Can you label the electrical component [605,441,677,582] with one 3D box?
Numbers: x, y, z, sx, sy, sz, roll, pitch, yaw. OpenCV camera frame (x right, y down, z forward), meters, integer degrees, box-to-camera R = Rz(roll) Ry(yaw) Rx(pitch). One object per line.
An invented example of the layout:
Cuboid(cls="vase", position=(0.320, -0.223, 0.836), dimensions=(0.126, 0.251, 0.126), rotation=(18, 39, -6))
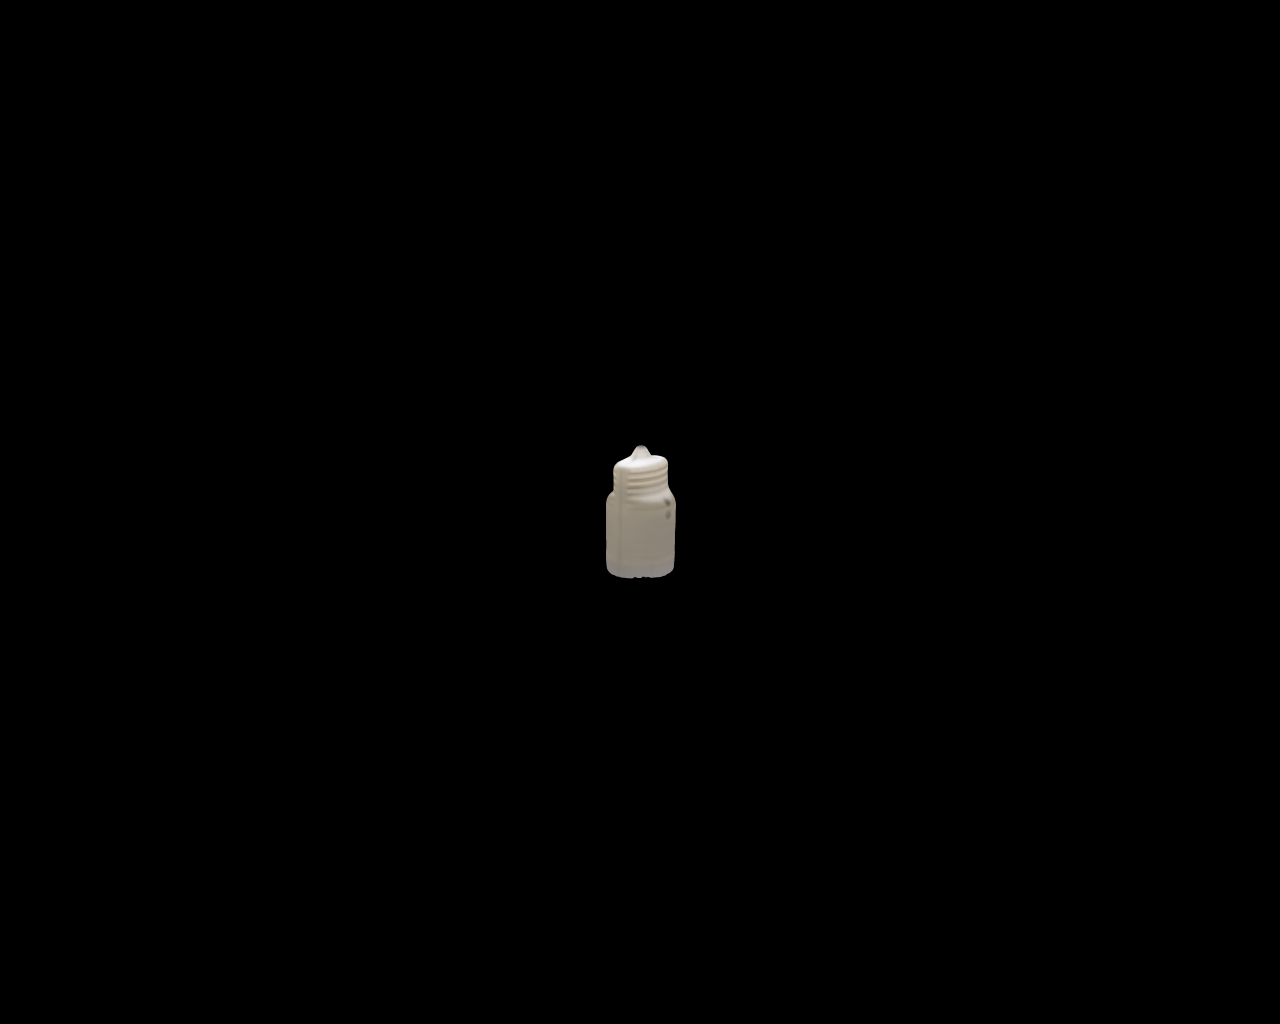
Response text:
Cuboid(cls="electrical component", position=(0.001, -0.003, 0.650), dimensions=(0.043, 0.080, 0.043), rotation=(0, 15, 0))
